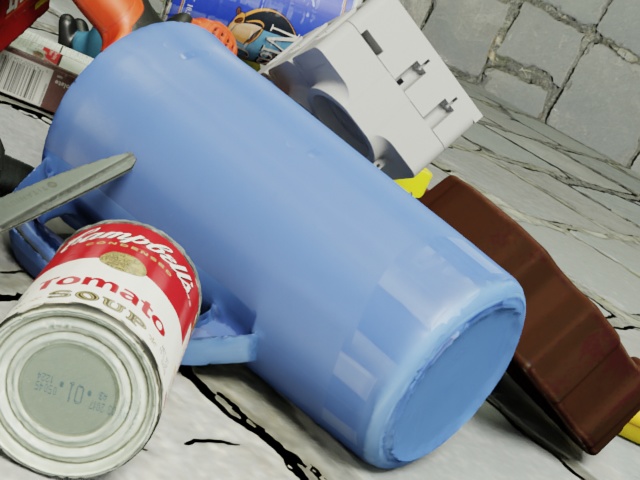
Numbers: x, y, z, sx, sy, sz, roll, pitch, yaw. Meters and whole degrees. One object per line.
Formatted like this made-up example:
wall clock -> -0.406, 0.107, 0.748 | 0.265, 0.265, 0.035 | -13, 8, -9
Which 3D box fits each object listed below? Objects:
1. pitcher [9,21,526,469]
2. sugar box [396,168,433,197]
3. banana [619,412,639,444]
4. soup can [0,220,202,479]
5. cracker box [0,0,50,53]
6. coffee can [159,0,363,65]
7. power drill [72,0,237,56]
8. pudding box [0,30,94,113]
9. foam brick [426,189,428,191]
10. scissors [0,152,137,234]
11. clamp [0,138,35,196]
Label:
pitcher -> -0.028, 0.005, 0.534 | 0.243, 0.149, 0.144 | 38, 4, 30
sugar box -> 0.017, -0.046, 0.806 | 0.048, 0.093, 0.176 | 20, 16, -23
banana -> 0.215, 0.111, 0.702 | 0.198, 0.037, 0.069 | 26, 16, 3
soup can -> -0.086, 0.038, 0.412 | 0.068, 0.068, 0.102 | 24, 16, -6
cracker box -> -0.303, -0.184, 0.684 | 0.213, 0.072, 0.164 | 25, 43, 2
coffee can -> -0.047, -0.191, 0.837 | 0.140, 0.103, 0.103 | 16, 17, -13
power drill -> -0.139, -0.124, 0.672 | 0.187, 0.057, 0.184 | 47, 38, -28
pudding box -> -0.200, -0.125, 0.833 | 0.113, 0.039, 0.090 | 23, 14, -16
foam brick -> 0.043, -0.037, 0.898 | 0.078, 0.053, 0.051 | 35, 18, 27
scissors -> -0.135, 0.009, 0.419 | 0.201, 0.016, 0.096 | -15, 50, -39
clamp -> -0.173, -0.040, 0.529 | 0.039, 0.120, 0.171 | -8, 38, 5
